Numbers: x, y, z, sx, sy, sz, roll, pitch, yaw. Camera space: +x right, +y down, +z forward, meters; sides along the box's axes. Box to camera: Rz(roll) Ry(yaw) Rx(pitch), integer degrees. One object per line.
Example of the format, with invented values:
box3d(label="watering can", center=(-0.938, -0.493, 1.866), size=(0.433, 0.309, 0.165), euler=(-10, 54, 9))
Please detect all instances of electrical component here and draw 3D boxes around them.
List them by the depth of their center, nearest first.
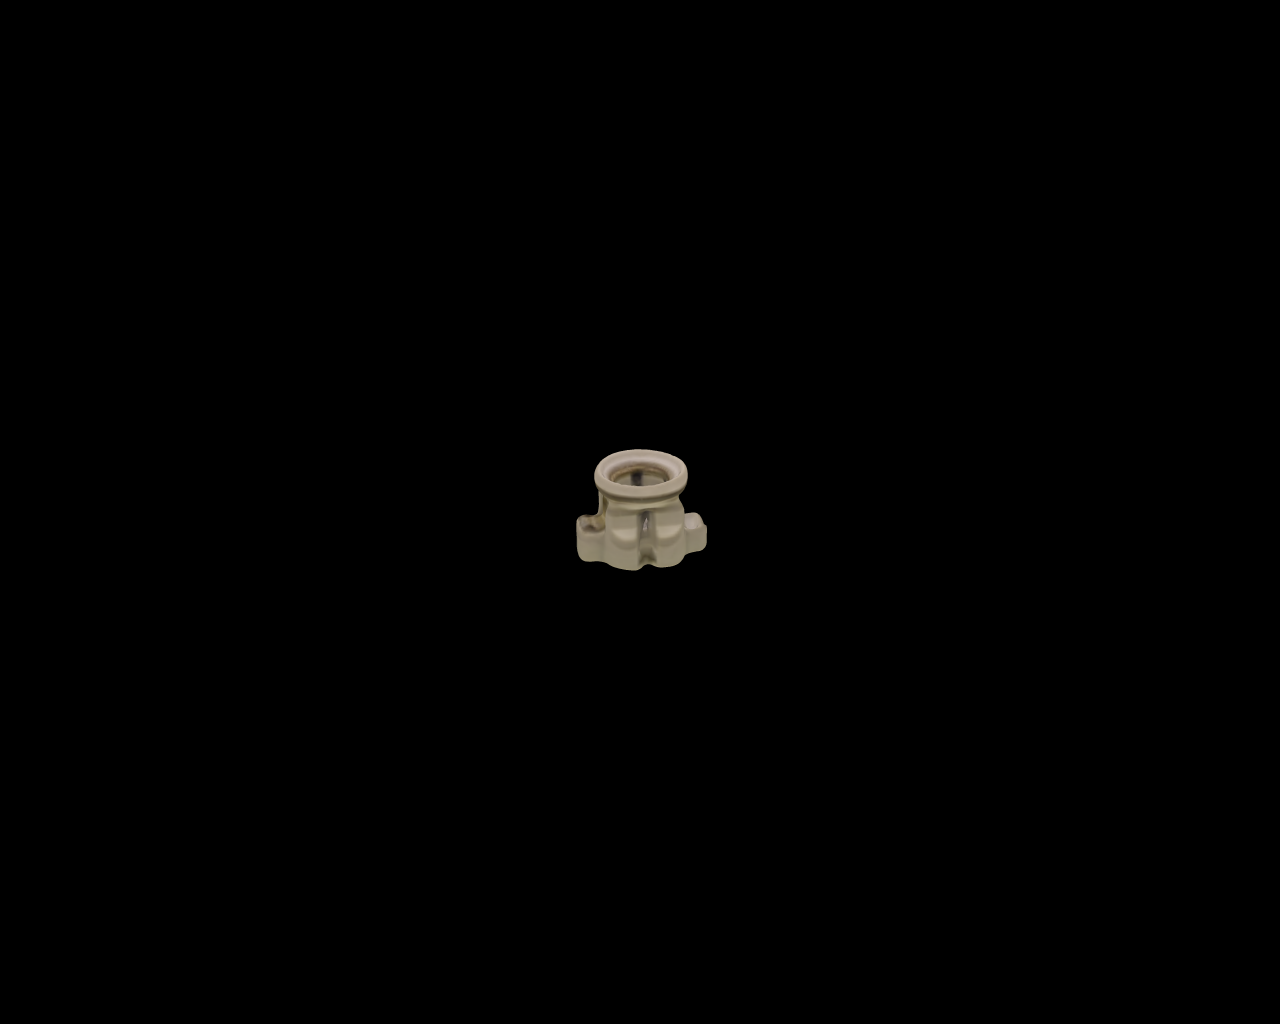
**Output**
box3d(label="electrical component", center=(0.001, -0.003, 0.650), size=(0.078, 0.056, 0.058), euler=(-4, 28, -7))
